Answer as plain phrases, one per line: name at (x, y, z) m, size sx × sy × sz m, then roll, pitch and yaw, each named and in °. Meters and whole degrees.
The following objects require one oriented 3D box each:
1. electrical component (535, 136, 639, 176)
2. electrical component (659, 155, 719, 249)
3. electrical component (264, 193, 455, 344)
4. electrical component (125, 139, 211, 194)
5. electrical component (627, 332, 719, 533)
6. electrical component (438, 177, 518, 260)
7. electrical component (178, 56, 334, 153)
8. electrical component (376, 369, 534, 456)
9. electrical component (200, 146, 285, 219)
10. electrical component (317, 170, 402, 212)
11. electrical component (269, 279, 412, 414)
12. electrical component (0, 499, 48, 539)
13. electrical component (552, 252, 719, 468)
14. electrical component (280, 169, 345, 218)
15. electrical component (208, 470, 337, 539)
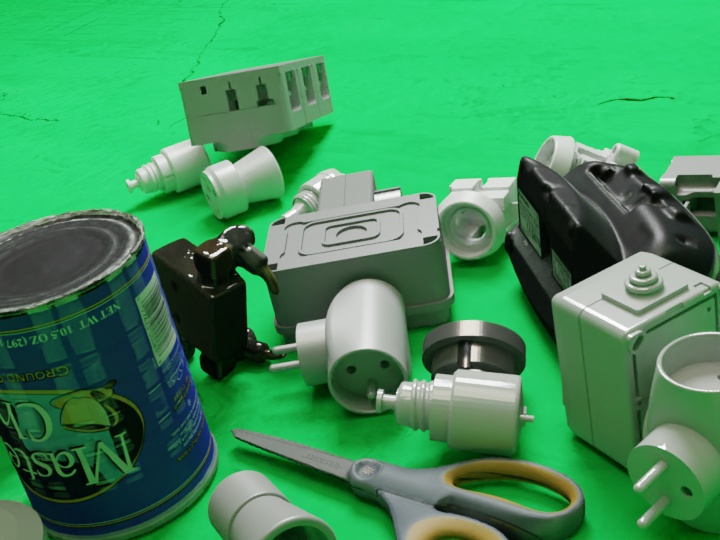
electrical component at (0.146, -0.060, 0.719) m, size 0.055 × 0.066 × 0.048 m, roll 20°, pitch 27°, yaw -10°
electrical component at (0.228, -0.049, 0.691) m, size 0.064 × 0.042 × 0.081 m, roll 4°, pitch 31°, yaw 32°
electrical component at (0.000, 0.000, 0.681) m, size 0.113 × 0.057 × 0.078 m, roll -10°, pitch 28°, yaw 6°
electrical component at (-0.164, -0.085, 0.928) m, size 0.078 × 0.040 × 0.040 m, roll -23°, pitch 29°, yaw -18°
electrical component at (0.140, 0.078, 0.454) m, size 0.079 × 0.077 × 0.044 m, roll -33°, pitch 34°, yaw -32°
electrical component at (0.079, -0.036, 0.727) m, size 0.066 × 0.048 × 0.055 m, roll 0°, pitch 23°, yaw 24°
electrical component at (-0.086, -0.146, 0.942) m, size 0.089 × 0.061 × 0.150 m, roll -7°, pitch 13°, yaw 14°
electrical component at (0.047, 0.069, 0.538) m, size 0.078 × 0.040 × 0.040 m, roll 5°, pitch 31°, yaw 9°
electrical component at (-0.095, -0.070, 0.864) m, size 0.055 × 0.045 × 0.045 m, roll -24°, pitch 30°, yaw -20°
electrical component at (0.013, -0.037, 0.755) m, size 0.077 × 0.047 × 0.065 m, roll -10°, pitch 28°, yaw 6°
electrical component at (-0.013, 0.046, 0.615) m, size 0.079 × 0.044 × 0.077 m, roll -10°, pitch 28°, yaw 7°
electrical component at (-0.177, 0.147, 0.489) m, size 0.080 × 0.051 × 0.080 m, roll -10°, pitch 28°, yaw 5°
electrical component at (0.132, 0.036, 0.514) m, size 0.062 × 0.096 × 0.061 m, roll -25°, pitch 30°, yaw -22°
electrical component at (-0.035, -0.050, 0.814) m, size 0.035 × 0.035 × 0.061 m, roll 17°, pitch 42°, yaw 43°
electrical component at (-0.044, 0.120, 0.495) m, size 0.044 × 0.044 × 0.065 m, roll -25°, pitch 25°, yaw -21°
